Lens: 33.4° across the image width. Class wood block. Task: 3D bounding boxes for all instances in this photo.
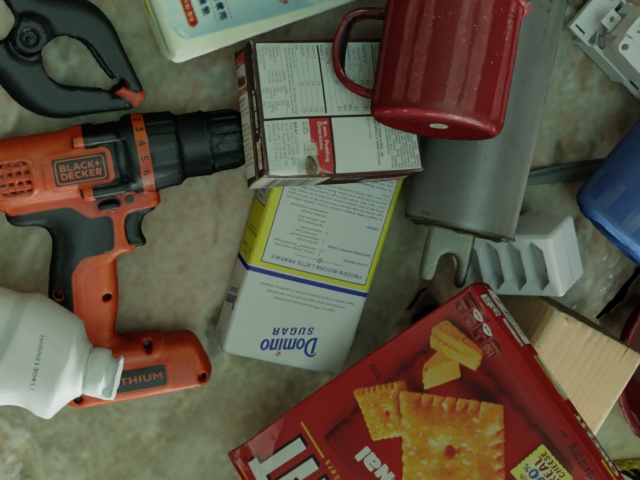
[{"bbox_3d":[0.136,0.142,0.801,0.090,0.090,0.206,28,96,-21],"label":"wood block"}]

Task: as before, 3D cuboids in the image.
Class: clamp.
[{"bbox_3d":[-0.194,-0.121,0.667,0.171,0.039,0.120,38,94,-21],"label":"clamp"}]

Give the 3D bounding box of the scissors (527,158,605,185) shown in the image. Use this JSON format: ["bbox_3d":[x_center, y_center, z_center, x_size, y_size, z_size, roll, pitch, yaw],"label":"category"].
[{"bbox_3d":[0.250,-0.042,0.819,0.201,0.016,0.096,-22,109,-8],"label":"scissors"}]

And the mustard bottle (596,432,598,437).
[{"bbox_3d":[0.184,0.233,0.851,0.096,0.058,0.192,7,104,-40],"label":"mustard bottle"}]

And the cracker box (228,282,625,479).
[{"bbox_3d":[0.068,0.154,0.721,0.214,0.072,0.164,-36,76,13],"label":"cracker box"}]

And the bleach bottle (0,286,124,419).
[{"bbox_3d":[-0.250,0.068,0.660,0.250,0.068,0.102,12,101,-3],"label":"bleach bottle"}]

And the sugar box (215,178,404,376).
[{"bbox_3d":[-0.005,0.001,0.748,0.093,0.048,0.176,15,103,-18],"label":"sugar box"}]

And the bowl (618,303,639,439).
[{"bbox_3d":[0.295,0.088,0.846,0.162,0.055,0.162,-4,106,-14],"label":"bowl"}]

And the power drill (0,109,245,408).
[{"bbox_3d":[-0.122,0.009,0.714,0.184,0.057,0.188,-9,104,-8],"label":"power drill"}]

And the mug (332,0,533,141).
[{"bbox_3d":[0.064,-0.109,0.647,0.117,0.093,0.081,9,87,9],"label":"mug"}]

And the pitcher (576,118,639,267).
[{"bbox_3d":[0.305,-0.076,0.751,0.149,0.145,0.243,43,97,3],"label":"pitcher"}]

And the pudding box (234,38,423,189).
[{"bbox_3d":[0.006,-0.082,0.685,0.113,0.039,0.090,-4,86,-23],"label":"pudding box"}]
